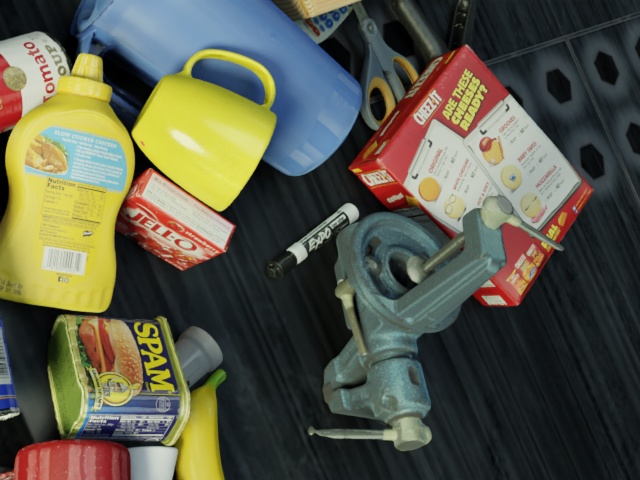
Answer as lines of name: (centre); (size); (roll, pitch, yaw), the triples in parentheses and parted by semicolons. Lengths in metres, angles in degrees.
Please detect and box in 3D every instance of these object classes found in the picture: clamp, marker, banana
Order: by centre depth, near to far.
banana: (-0.080, 0.202, 0.853); (0.069, 0.037, 0.198); (-5, 78, -37)
marker: (-0.007, 0.001, 0.988); (0.120, 0.020, 0.020); (-38, 98, -39)
clamp: (0.147, -0.197, 1.160); (0.120, 0.039, 0.171); (-19, 90, -34)

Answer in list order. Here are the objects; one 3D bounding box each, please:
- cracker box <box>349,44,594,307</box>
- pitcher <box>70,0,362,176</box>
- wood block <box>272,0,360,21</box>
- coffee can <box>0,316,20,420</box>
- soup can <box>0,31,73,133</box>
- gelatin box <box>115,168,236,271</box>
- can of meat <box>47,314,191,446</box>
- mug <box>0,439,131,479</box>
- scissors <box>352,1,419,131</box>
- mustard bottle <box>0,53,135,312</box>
cracker box: (0.156, -0.061, 1.082); (0.213, 0.072, 0.164); (44, 68, -17)
pitcher: (-0.087, -0.152, 0.918); (0.242, 0.149, 0.145); (36, 20, -26)
wood block: (0.040, -0.276, 1.004); (0.205, 0.090, 0.091); (-26, 106, -30)
coffee can: (-0.266, 0.060, 0.719); (0.102, 0.103, 0.140); (-7, 79, -38)
soup can: (-0.248, -0.116, 0.816); (0.102, 0.069, 0.068); (-28, 92, -40)
gelatin box: (-0.125, -0.014, 0.869); (0.089, 0.073, 0.030); (34, 59, -24)
can of meat: (-0.154, 0.104, 0.802); (0.083, 0.058, 0.102); (7, 41, -31)
mug: (-0.187, 0.189, 0.754); (0.117, 0.093, 0.081); (-4, 68, -1)
scissors: (0.042, -0.194, 1.069); (0.201, 0.016, 0.096); (51, 58, -27)
mustard bottle: (-0.190, -0.046, 0.805); (0.096, 0.058, 0.191); (11, 88, -32)
